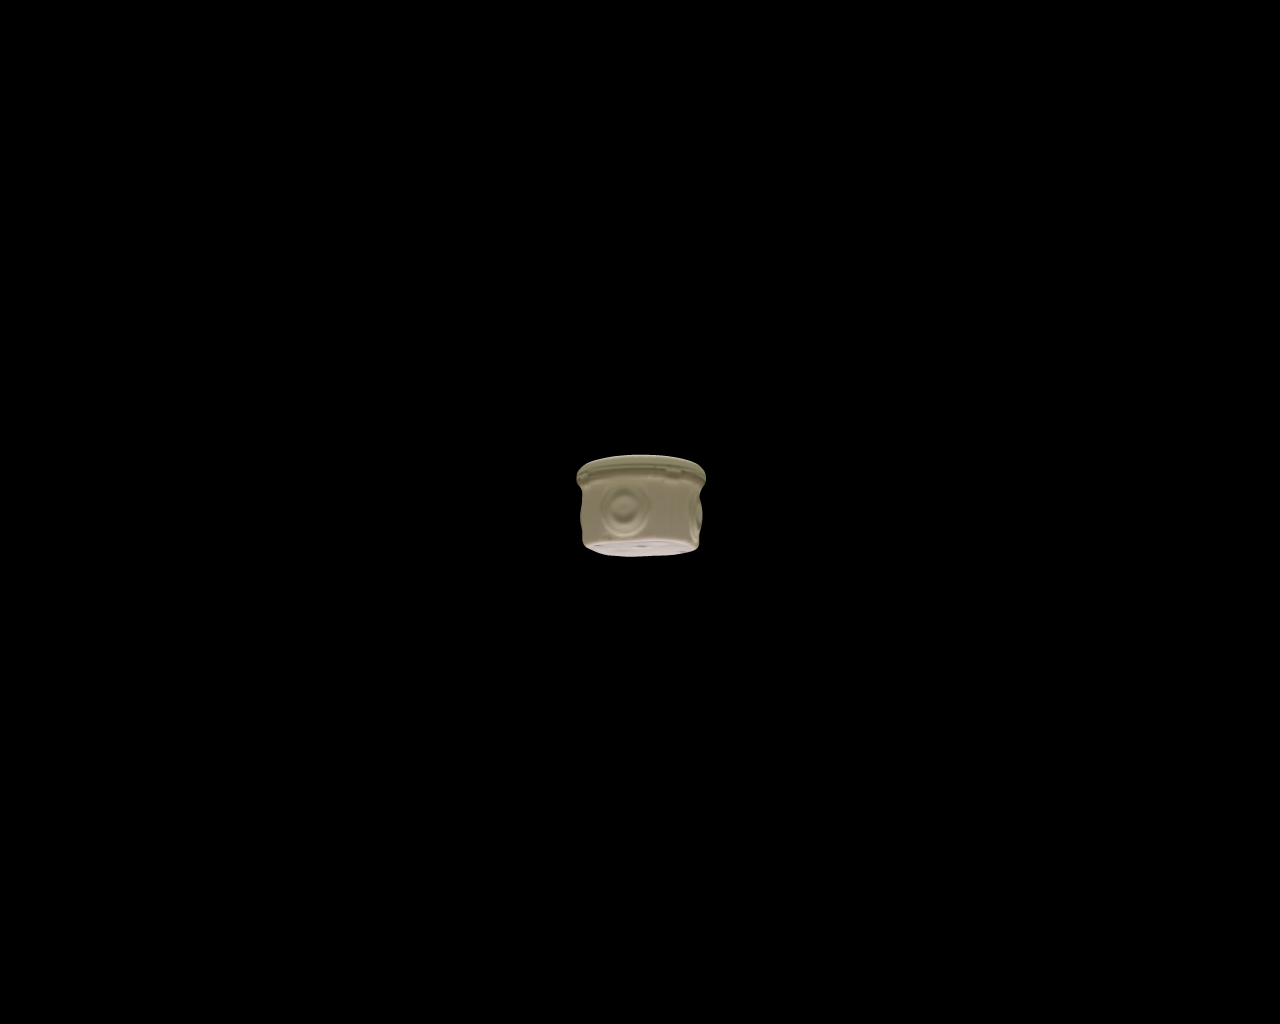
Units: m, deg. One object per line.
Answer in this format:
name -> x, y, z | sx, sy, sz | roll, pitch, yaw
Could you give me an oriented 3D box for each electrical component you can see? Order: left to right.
electrical component -> 0.001, -0.003, 0.650 | 0.080, 0.051, 0.080 | 0, -11, 0
